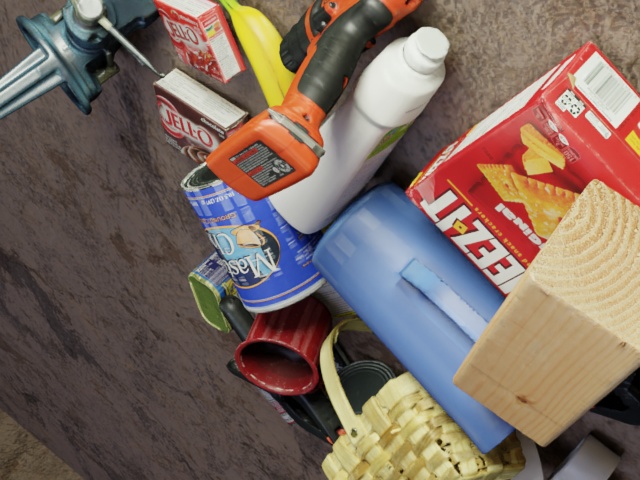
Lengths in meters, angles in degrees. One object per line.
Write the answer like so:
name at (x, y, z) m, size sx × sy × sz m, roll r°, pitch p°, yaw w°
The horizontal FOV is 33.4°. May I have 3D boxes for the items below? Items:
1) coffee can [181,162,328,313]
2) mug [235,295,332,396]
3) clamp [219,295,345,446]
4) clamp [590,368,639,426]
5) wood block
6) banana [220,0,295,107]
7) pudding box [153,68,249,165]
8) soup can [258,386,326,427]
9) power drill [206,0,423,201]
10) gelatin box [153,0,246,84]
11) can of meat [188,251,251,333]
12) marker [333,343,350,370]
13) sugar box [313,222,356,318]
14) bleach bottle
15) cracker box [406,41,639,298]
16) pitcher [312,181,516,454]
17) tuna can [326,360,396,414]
coffee can at (-0.057, -0.015, 1.031) m, size 0.103 × 0.102 × 0.140 m, roll 2°, pitch 124°, yaw 54°
mug at (-0.029, 0.115, 1.151) m, size 0.093 × 0.081 × 0.117 m, roll -15°, pitch 127°, yaw 34°
clamp at (-0.045, 0.160, 1.241) m, size 0.210 × 0.036 × 0.164 m, roll 37°, pitch 153°, yaw 30°
clamp at (0.280, 0.128, 0.904) m, size 0.120 × 0.039 × 0.171 m, roll 47°, pitch 160°, yaw 10°
wood block at (0.173, 0.060, 0.747) m, size 0.091 × 0.090 × 0.206 m, roll 35°, pitch 155°, yaw 9°
banana at (-0.036, -0.138, 0.989) m, size 0.070 × 0.037 × 0.198 m, roll -121°, pitch 7°, yaw -58°
pudding box at (-0.122, -0.119, 1.129) m, size 0.114 × 0.039 × 0.090 m, roll 32°, pitch 150°, yaw 26°
soup can at (-0.048, 0.189, 1.426) m, size 0.102 × 0.068 × 0.069 m, roll 50°, pitch 153°, yaw -8°
power drill at (-0.012, -0.121, 0.809) m, size 0.057 × 0.187 × 0.185 m, roll 36°, pitch 154°, yaw -16°
gelatin box at (-0.115, -0.195, 1.007) m, size 0.089 × 0.030 × 0.073 m, roll 33°, pitch 154°, yaw 45°
can of meat at (-0.108, 0.053, 1.302) m, size 0.058 × 0.083 × 0.102 m, roll 28°, pitch 149°, yaw 32°
marker at (0.025, 0.149, 1.320) m, size 0.020 × 0.020 × 0.121 m, roll 5°, pitch 133°, yaw 53°
sugar box at (-0.007, 0.001, 1.130) m, size 0.176 × 0.048 × 0.093 m, roll 54°, pitch 153°, yaw -9°
bleach bottle at (0.041, -0.097, 0.885) m, size 0.068 × 0.102 × 0.251 m, roll 46°, pitch 146°, yaw 3°
cracker box at (0.178, -0.027, 0.793) m, size 0.164 × 0.072 × 0.214 m, roll 46°, pitch 154°, yaw -3°
pitcher at (0.111, 0.062, 0.953) m, size 0.243 × 0.144 × 0.149 m, roll 44°, pitch 133°, yaw 9°
tuna can at (0.052, 0.185, 1.256) m, size 0.086 × 0.086 × 0.033 m, roll 22°, pitch 148°, yaw 39°
